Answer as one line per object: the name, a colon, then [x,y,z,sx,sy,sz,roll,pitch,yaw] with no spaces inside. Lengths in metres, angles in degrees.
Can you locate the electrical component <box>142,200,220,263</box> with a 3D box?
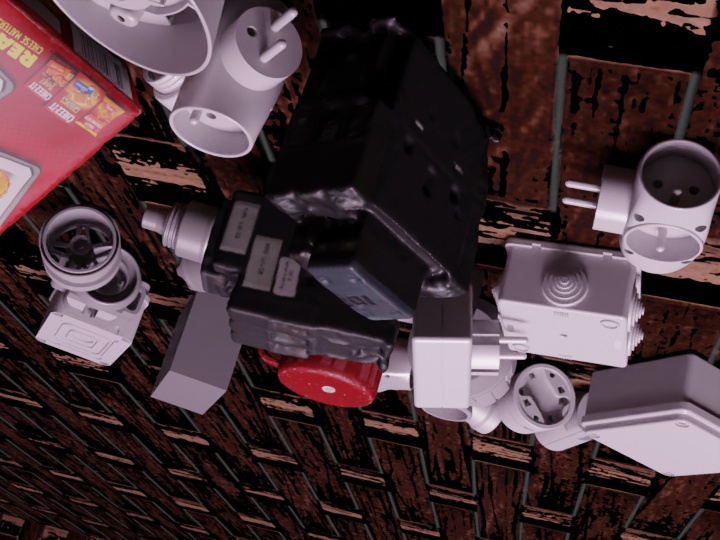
electrical component: [-0.127,-0.030,0.782,0.062,0.043,0.043,17,156,1]

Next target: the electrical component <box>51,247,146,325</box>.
electrical component: [-0.218,0.010,0.911,0.078,0.058,0.057,24,157,-17]

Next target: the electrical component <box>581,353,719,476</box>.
electrical component: [0.253,0.117,0.851,0.109,0.056,0.109,28,153,-26]

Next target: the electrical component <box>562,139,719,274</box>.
electrical component: [0.152,-0.036,0.594,0.079,0.044,0.077,11,156,10]

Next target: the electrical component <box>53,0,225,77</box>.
electrical component: [-0.107,-0.142,0.500,0.099,0.064,0.099,13,156,6]

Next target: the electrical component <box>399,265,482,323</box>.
electrical component: [0.055,0.015,0.757,0.047,0.055,0.055,17,156,-10]

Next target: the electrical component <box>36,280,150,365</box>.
electrical component: [-0.246,0.039,0.989,0.078,0.057,0.113,23,155,-17]

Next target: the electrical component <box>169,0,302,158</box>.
electrical component: [-0.055,-0.105,0.533,0.043,0.077,0.079,28,153,-25]

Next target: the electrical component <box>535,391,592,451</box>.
electrical component: [0.188,0.128,0.933,0.043,0.043,0.081,21,155,-11]

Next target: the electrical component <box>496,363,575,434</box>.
electrical component: [0.147,0.110,0.908,0.055,0.055,0.047,20,160,-9]

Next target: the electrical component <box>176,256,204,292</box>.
electrical component: [-0.106,-0.006,0.823,0.062,0.043,0.043,-5,148,37]

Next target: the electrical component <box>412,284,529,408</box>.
electrical component: [0.074,0.051,0.717,0.076,0.047,0.083,1,142,5]

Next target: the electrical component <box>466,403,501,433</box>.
electrical component: [0.103,0.121,0.977,0.046,0.040,0.040,32,152,-19]

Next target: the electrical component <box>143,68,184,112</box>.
electrical component: [-0.098,-0.110,0.591,0.043,0.043,0.062,-6,147,40]

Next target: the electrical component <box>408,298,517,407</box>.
electrical component: [0.080,0.064,0.817,0.080,0.080,0.051,7,160,19]

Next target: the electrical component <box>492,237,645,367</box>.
electrical component: [0.142,0.024,0.728,0.100,0.048,0.099,8,155,18]

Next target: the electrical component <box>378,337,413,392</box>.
electrical component: [0.013,0.083,0.942,0.077,0.043,0.079,10,156,13]

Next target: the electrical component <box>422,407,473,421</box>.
electrical component: [0.079,0.095,0.913,0.045,0.055,0.045,13,156,6]
